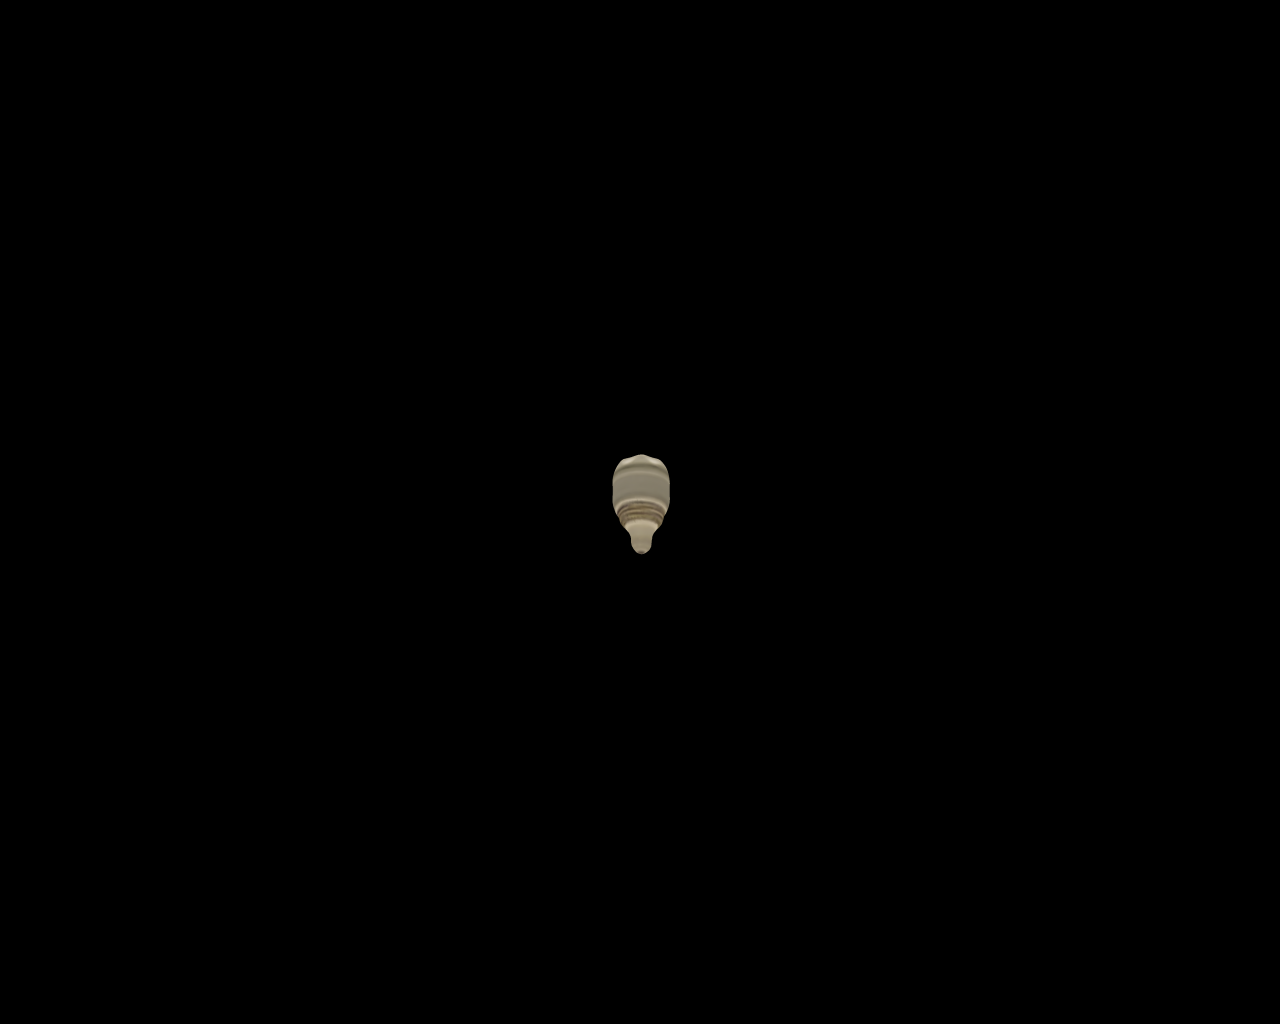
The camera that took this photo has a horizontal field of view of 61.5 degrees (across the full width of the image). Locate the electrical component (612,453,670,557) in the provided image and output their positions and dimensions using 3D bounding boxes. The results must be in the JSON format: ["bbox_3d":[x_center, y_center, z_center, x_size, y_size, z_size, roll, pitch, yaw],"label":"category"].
[{"bbox_3d":[0.001,-0.003,0.650,0.035,0.061,0.035,0,-27,0],"label":"electrical component"}]
